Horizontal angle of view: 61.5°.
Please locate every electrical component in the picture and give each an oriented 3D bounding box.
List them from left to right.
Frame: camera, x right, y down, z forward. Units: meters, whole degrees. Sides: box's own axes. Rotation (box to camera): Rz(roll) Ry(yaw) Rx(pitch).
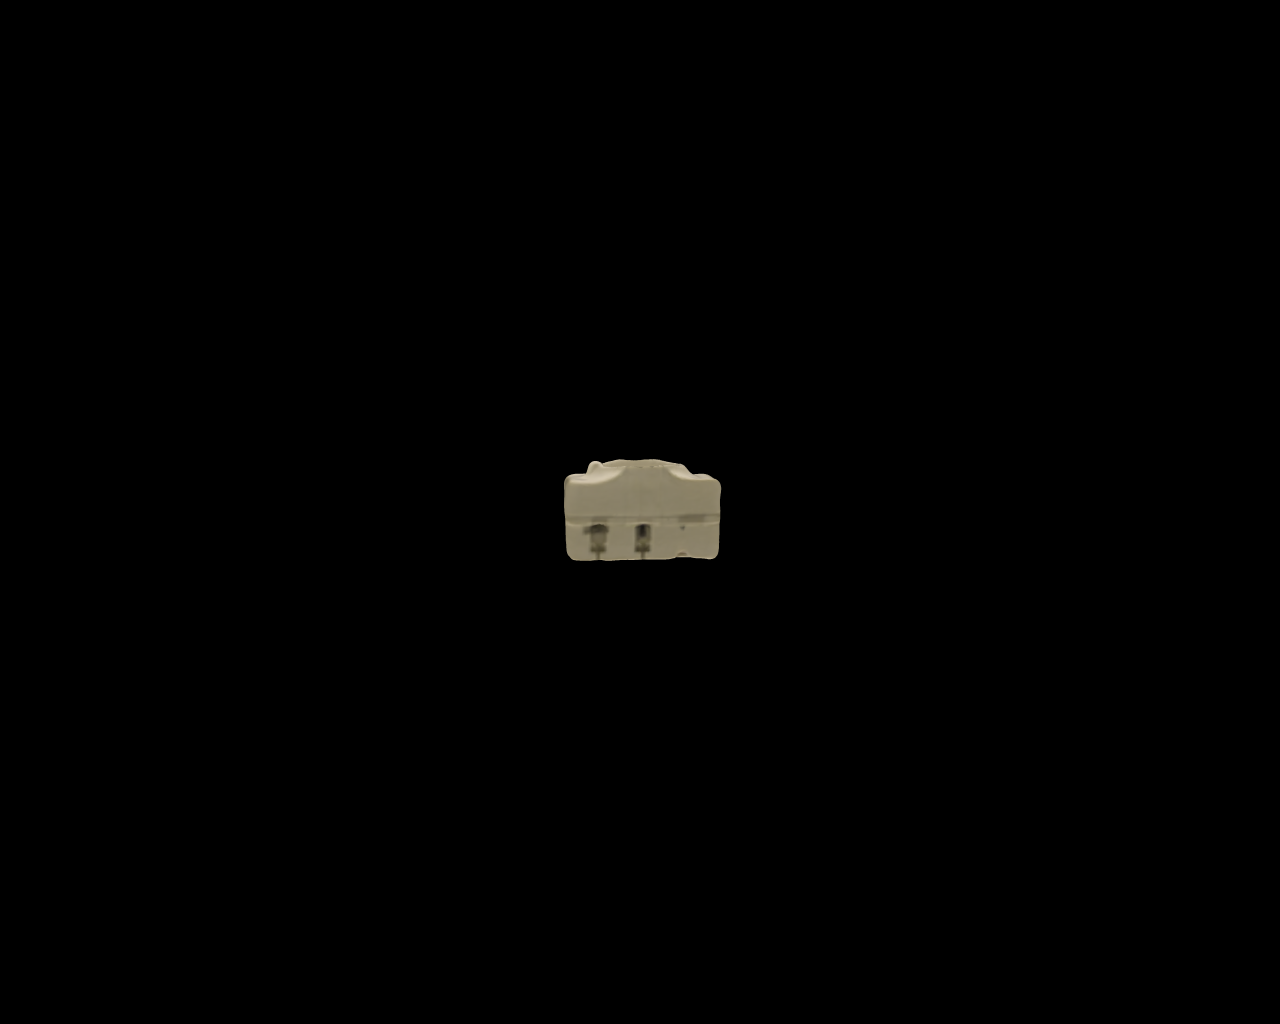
[{"bbox_3d":[0.001,-0.003,0.650,0.089,0.055,0.050,-1,8,-5],"label":"electrical component"}]
